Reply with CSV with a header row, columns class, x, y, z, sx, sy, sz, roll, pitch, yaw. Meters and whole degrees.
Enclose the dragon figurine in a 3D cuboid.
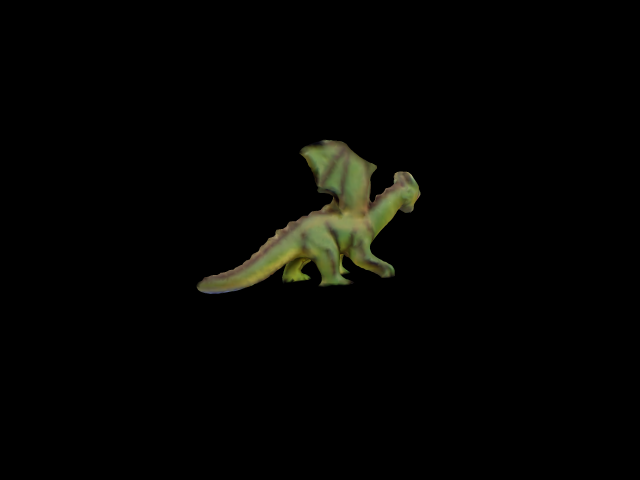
class,x,y,z,sx,sy,sz,roll,pitch,yaw
dragon figurine,0.003,-0.043,0.850,0.411,0.241,0.122,-4,8,-26
